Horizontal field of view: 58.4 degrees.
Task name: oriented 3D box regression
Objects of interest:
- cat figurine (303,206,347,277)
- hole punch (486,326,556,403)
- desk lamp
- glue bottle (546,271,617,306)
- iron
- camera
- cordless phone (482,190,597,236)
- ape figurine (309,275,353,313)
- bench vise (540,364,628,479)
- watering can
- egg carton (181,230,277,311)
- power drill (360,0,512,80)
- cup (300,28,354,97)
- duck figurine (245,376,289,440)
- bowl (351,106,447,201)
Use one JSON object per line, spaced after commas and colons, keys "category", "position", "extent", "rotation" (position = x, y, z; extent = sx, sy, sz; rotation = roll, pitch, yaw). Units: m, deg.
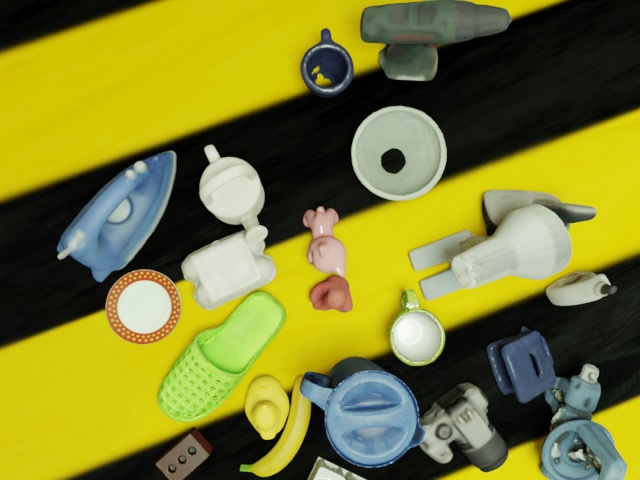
{"category": "cat figurine", "position": [0.009, 0.004, 0.980], "extent": [0.067, 0.117, 0.128], "rotation": [-8, 87, -3]}
{"category": "hole punch", "position": [0.359, 0.216, 1.001], "extent": [0.101, 0.091, 0.109], "rotation": [-19, 88, -4]}
{"category": "desk lamp", "position": [0.275, 0.030, 0.946], "extent": [0.203, 0.213, 0.118], "rotation": [-21, 88, -4]}
{"category": "glue bottle", "position": [0.453, 0.082, 0.973], "extent": [0.078, 0.173, 0.037], "rotation": [-32, 88, -4]}
{"category": "iron", "position": [-0.335, -0.059, 0.952], "extent": [0.118, 0.141, 0.258], "rotation": [36, 85, 0]}
{"category": "camera", "position": [0.250, 0.340, 0.982], "extent": [0.143, 0.100, 0.137], "rotation": [-37, 89, -5]}
{"category": "cordless phone", "position": [0.366, -0.050, 0.970], "extent": [0.147, 0.185, 0.094], "rotation": [0, 86, -3]}
{"category": "ape figurine", "position": [0.024, 0.098, 0.988], "extent": [0.078, 0.092, 0.076], "rotation": [37, 85, 0]}
{"category": "bench vise", "position": [0.425, 0.315, 0.934], "extent": [0.121, 0.219, 0.207], "rotation": [-6, 87, -3]}
{"category": "watering can", "position": [-0.140, -0.078, 0.938], "extent": [0.173, 0.194, 0.101], "rotation": [39, 85, 0]}
{"category": "egg carton", "position": [-0.158, 0.049, 0.992], "extent": [0.150, 0.069, 0.107], "rotation": [-26, 88, -4]}
{"category": "power drill", "position": [0.177, -0.340, 0.965], "extent": [0.229, 0.208, 0.076], "rotation": [1, 86, -3]}
{"category": "cup", "position": [0.009, -0.302, 1.010], "extent": [0.091, 0.095, 0.118], "rotation": [-3, 87, -3]}
{"category": "duck figurine", "position": [-0.091, 0.288, 0.973], "extent": [0.077, 0.086, 0.105], "rotation": [-6, 87, -3]}
{"category": "bowl", "position": [0.135, -0.148, 1.018], "extent": [0.167, 0.074, 0.167], "rotation": [0, 87, -3]}
